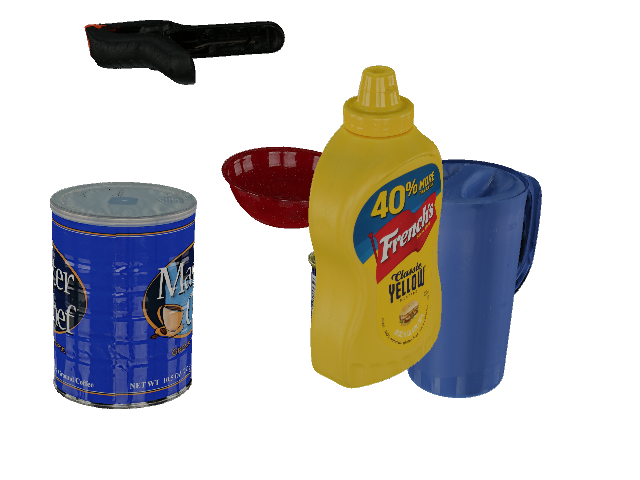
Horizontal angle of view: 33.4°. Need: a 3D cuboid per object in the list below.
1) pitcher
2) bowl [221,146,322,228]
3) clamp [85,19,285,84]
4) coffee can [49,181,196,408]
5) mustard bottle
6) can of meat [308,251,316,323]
[{"bbox_3d":[0.158,0.040,1.153,0.149,0.243,0.145,4,24,10],"label":"pitcher"},{"bbox_3d":[-0.039,-0.058,1.276,0.162,0.055,0.162,5,26,-3],"label":"bowl"},{"bbox_3d":[-0.116,-0.158,0.855,0.172,0.039,0.120,20,28,41],"label":"clamp"},{"bbox_3d":[-0.143,0.037,0.774,0.103,0.140,0.103,3,16,-1],"label":"coffee can"},{"bbox_3d":[0.035,-0.011,0.645,0.096,0.192,0.058,-25,35,-37],"label":"mustard bottle"},{"bbox_3d":[0.037,0.047,0.970,0.101,0.084,0.058,-21,34,-39],"label":"can of meat"}]
